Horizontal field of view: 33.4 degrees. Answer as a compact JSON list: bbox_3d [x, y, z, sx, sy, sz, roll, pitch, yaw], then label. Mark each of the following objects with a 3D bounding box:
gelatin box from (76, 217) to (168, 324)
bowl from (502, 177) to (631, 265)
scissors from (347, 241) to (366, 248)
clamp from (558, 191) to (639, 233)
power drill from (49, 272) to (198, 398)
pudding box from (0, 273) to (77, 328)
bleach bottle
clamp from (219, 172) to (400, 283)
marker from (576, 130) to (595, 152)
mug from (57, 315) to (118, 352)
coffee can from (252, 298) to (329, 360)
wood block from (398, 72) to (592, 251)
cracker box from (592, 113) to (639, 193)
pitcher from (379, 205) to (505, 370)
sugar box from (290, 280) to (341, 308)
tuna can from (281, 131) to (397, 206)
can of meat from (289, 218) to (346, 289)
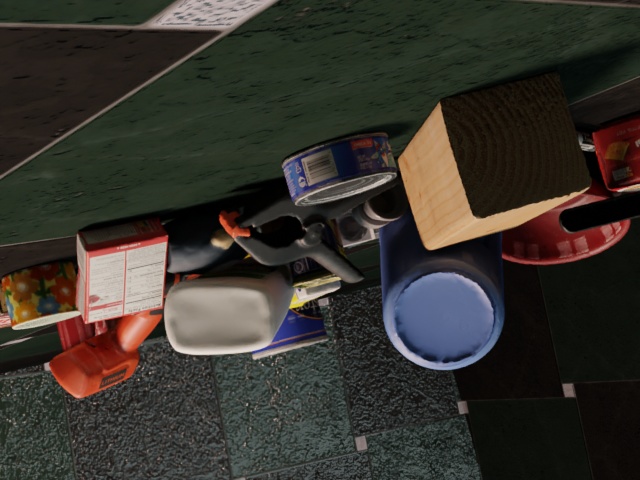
[{"bbox_3d":[-0.172,0.027,0.925,0.073,0.030,0.089,-12,135,-25],"label":"gelatin box"},{"bbox_3d":[0.261,-0.032,1.191,0.162,0.055,0.162,0,151,0],"label":"bowl"},{"bbox_3d":[0.055,-0.005,1.437,0.201,0.016,0.096,-20,171,-15],"label":"scissors"},{"bbox_3d":[0.358,-0.047,1.072,0.209,0.036,0.165,-7,169,-46],"label":"clamp"},{"bbox_3d":[-0.193,0.076,1.072,0.188,0.057,0.184,-48,166,25],"label":"power drill"},{"bbox_3d":[-0.317,0.067,1.131,0.090,0.039,0.113,-20,173,40],"label":"pudding box"},{"bbox_3d":[-0.078,0.053,1.055,0.102,0.068,0.250,-2,-173,4],"label":"bleach bottle"},{"bbox_3d":[-0.011,-0.005,0.946,0.171,0.120,0.039,-8,-152,-28],"label":"clamp"},{"bbox_3d":[0.263,-0.102,1.087,0.020,0.020,0.120,-18,174,26],"label":"marker"},{"bbox_3d":[-0.278,0.096,1.302,0.093,0.081,0.117,-13,174,-18],"label":"mug"},{"bbox_3d":[-0.055,0.076,1.400,0.103,0.140,0.103,-15,175,-2],"label":"coffee can"},{"bbox_3d":[0.129,-0.054,0.842,0.090,0.090,0.206,-15,174,-6],"label":"wood block"},{"bbox_3d":[0.397,-0.106,1.140,0.164,0.072,0.213,-19,173,25],"label":"cracker box"},{"bbox_3d":[0.124,0.021,1.045,0.145,0.149,0.242,-12,-163,9],"label":"pitcher"},{"bbox_3d":[-0.028,0.025,1.204,0.048,0.093,0.176,-14,174,-13],"label":"sugar box"},{"bbox_3d":[0.016,-0.054,0.824,0.086,0.034,0.086,-16,174,-2],"label":"tuna can"},{"bbox_3d":[-0.007,0.001,1.064,0.057,0.084,0.102,-16,174,5],"label":"can of meat"}]
